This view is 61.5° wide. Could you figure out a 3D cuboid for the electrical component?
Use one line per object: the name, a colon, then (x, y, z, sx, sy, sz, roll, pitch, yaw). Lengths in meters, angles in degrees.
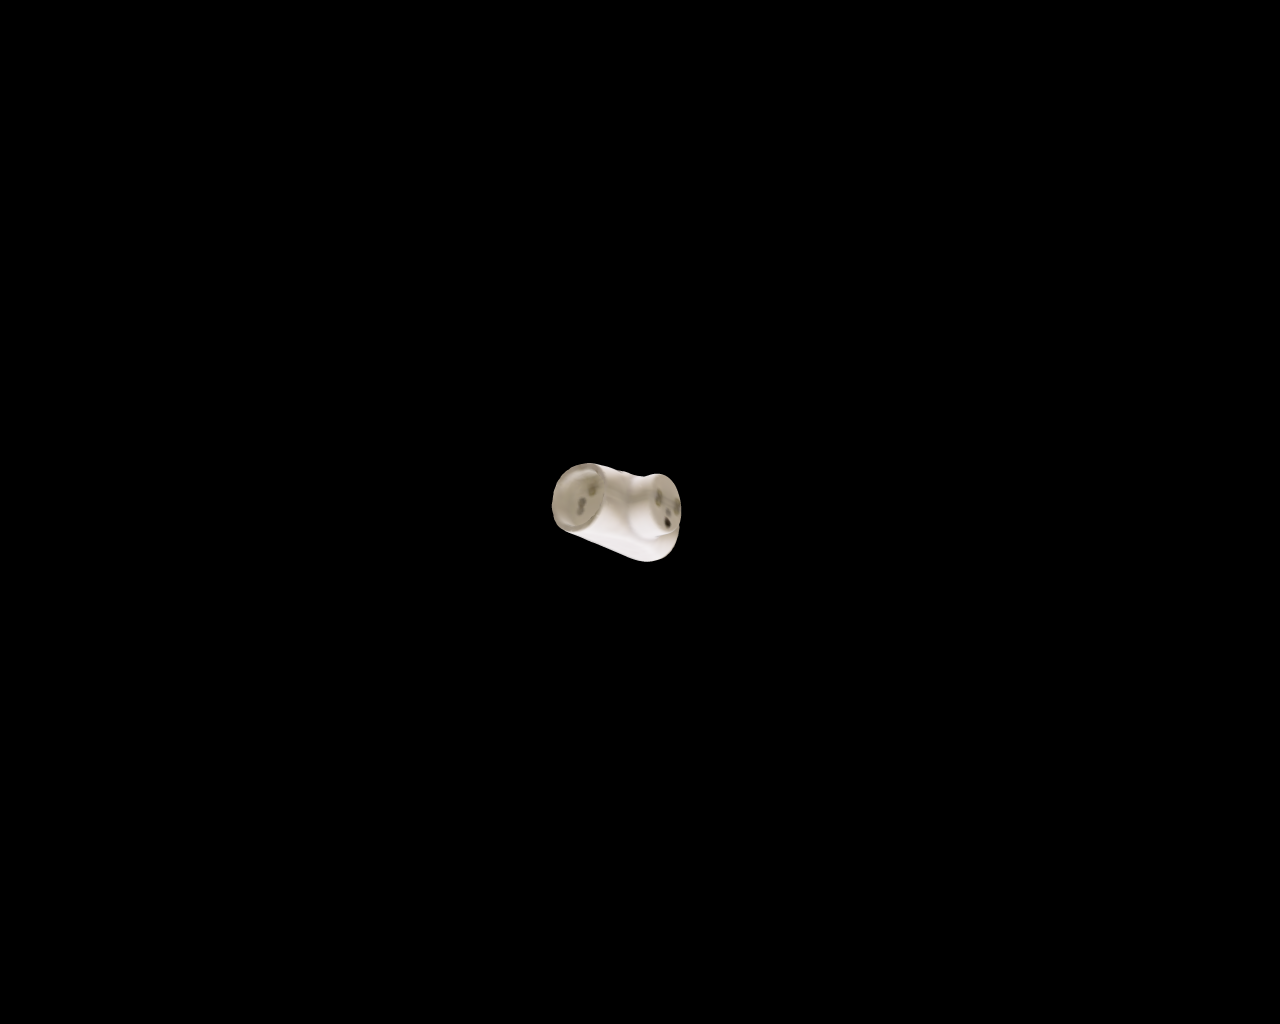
electrical component: (0.001, -0.003, 0.650, 0.079, 0.044, 0.077, -14, -24, 33)
